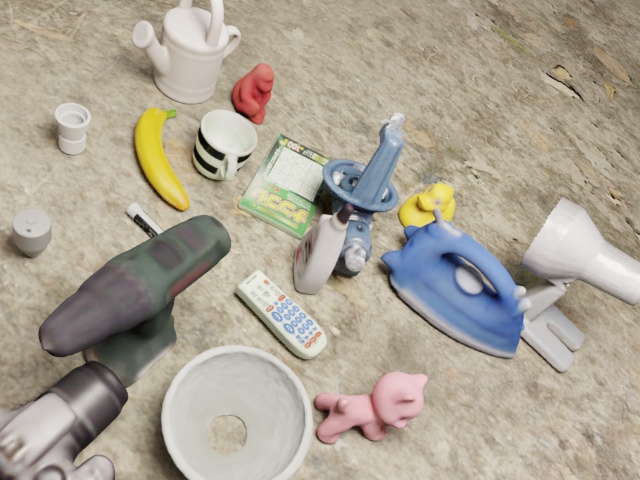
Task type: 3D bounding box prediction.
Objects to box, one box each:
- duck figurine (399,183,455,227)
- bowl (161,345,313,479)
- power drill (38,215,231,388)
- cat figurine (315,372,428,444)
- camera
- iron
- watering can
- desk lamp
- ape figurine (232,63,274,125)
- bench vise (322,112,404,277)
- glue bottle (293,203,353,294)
[{"bbox_3d":[0.192,-0.061,0.959,0.105,0.086,0.077,-13,64,-31],"label":"duck figurine"},{"bbox_3d":[-0.097,0.208,0.644,0.168,0.074,0.167,13,53,-17],"label":"bowl"},{"bbox_3d":[-0.192,0.074,0.605,0.075,0.208,0.230,40,50,5],"label":"power drill"},{"bbox_3d":[0.070,0.200,0.701,0.128,0.117,0.067,3,57,-23],"label":"cat figurine"},{"bbox_3d":[-0.248,0.194,0.567,0.143,0.100,0.137,40,50,5],"label":"camera"},{"bbox_3d":[0.226,0.064,0.853,0.258,0.141,0.119,39,50,4],"label":"iron"},{"bbox_3d":[-0.197,-0.309,0.877,0.101,0.194,0.173,38,50,4],"label":"watering can"},{"bbox_3d":[0.380,0.065,0.877,0.203,0.213,0.118,44,51,8],"label":"desk lamp"},{"bbox_3d":[-0.103,-0.251,0.947,0.076,0.092,0.078,44,51,8],"label":"ape figurine"},{"bbox_3d":[0.074,-0.060,0.816,0.122,0.219,0.207,0,58,-25],"label":"bench vise"},{"bbox_3d":[0.007,0.003,0.771,0.037,0.173,0.078,7,55,-20],"label":"glue bottle"}]
